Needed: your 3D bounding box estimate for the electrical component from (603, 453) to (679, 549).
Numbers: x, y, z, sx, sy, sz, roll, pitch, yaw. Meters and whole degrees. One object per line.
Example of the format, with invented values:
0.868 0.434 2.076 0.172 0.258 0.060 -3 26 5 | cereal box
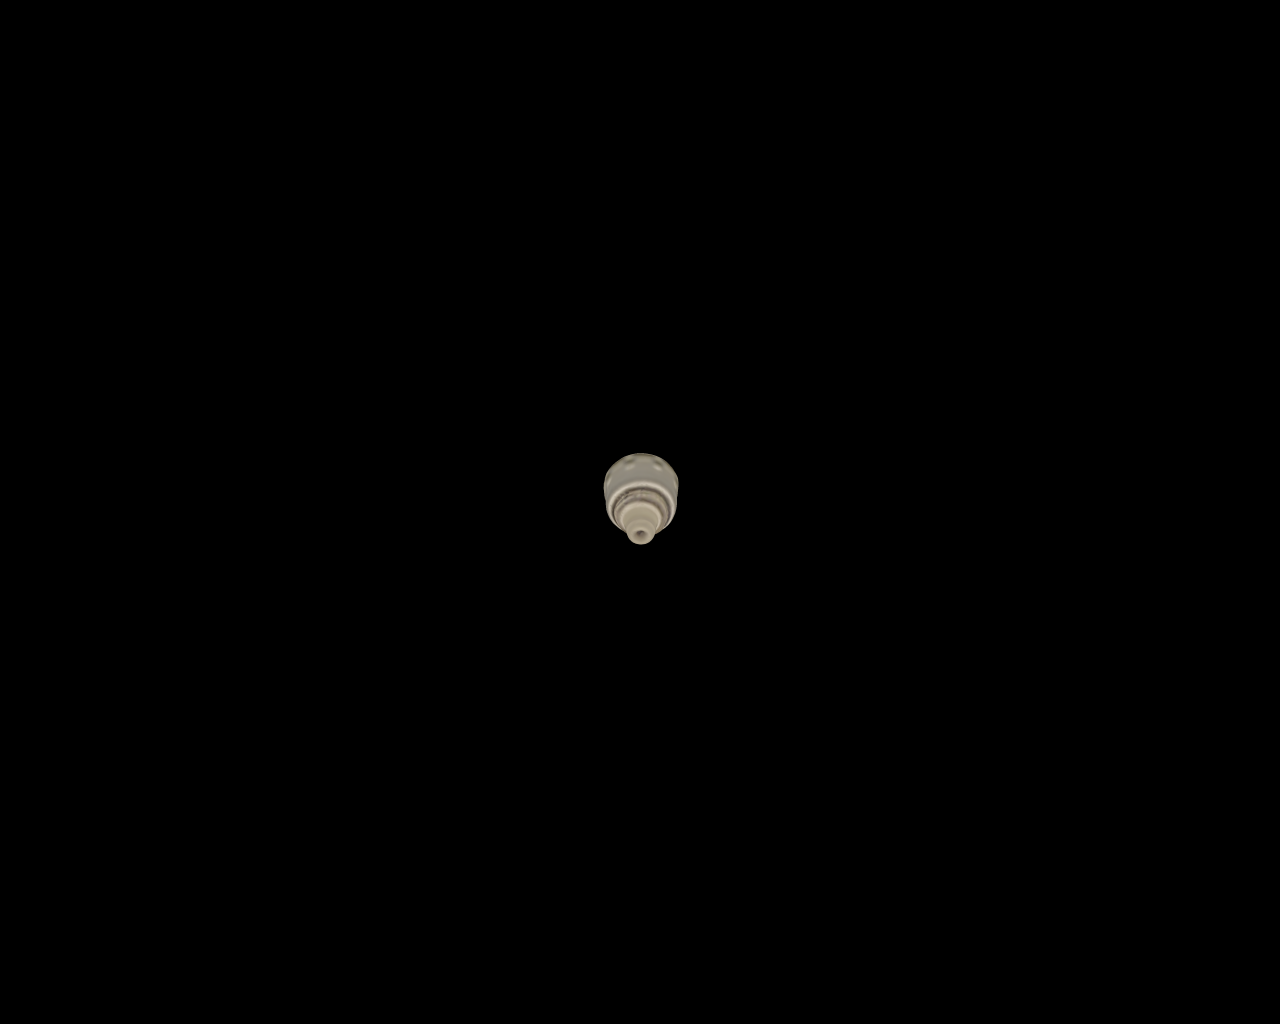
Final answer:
0.001 -0.003 0.650 0.048 0.048 0.062 0 34 0 | electrical component
